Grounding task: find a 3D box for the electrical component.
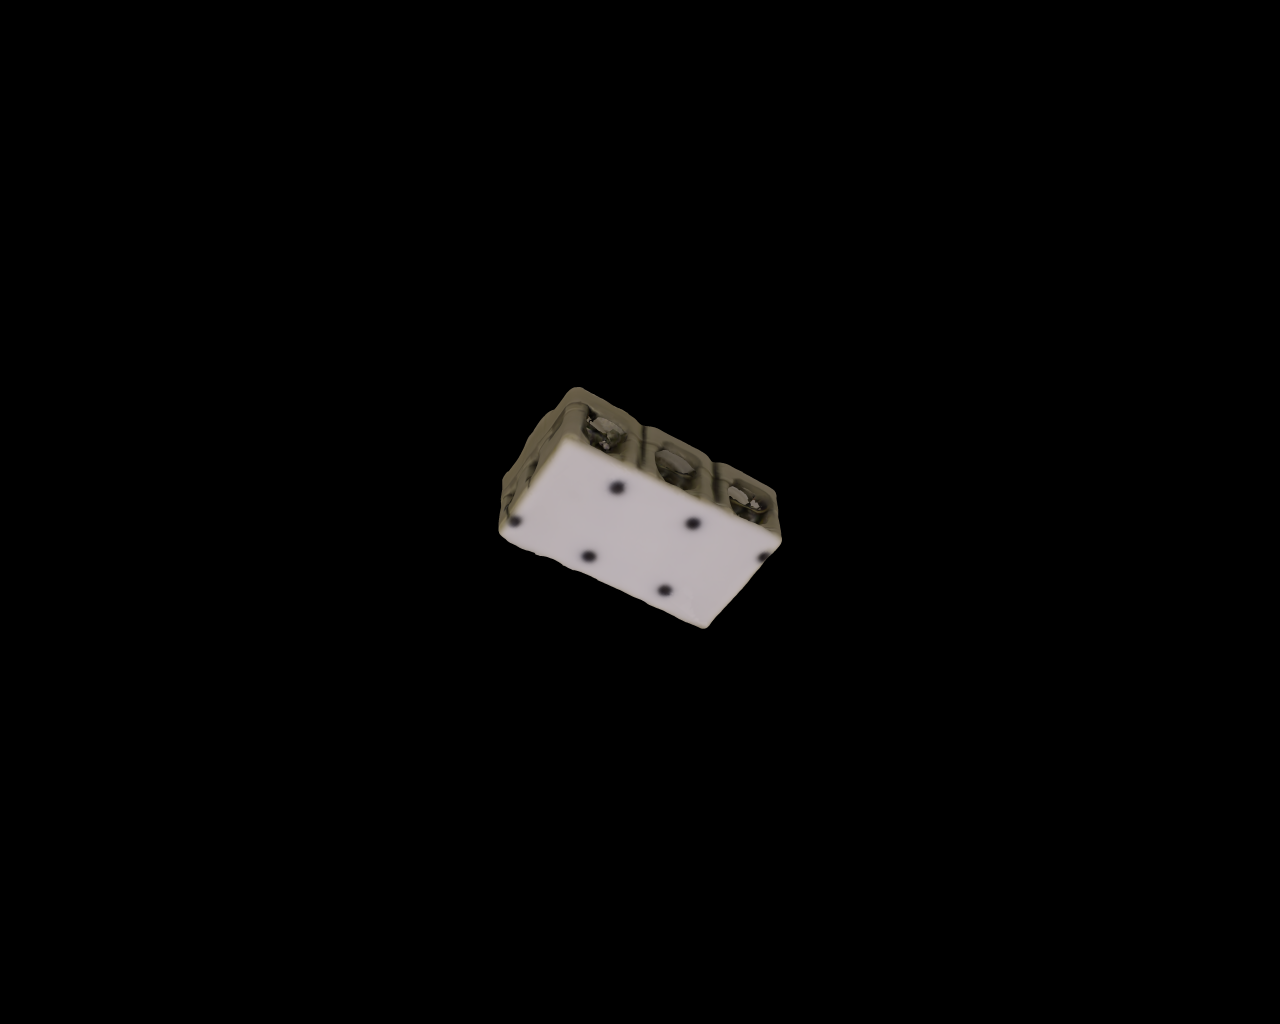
[{"bbox_3d":[0.001,-0.003,0.650,0.150,0.089,0.062,27,33,-19],"label":"electrical component"}]
